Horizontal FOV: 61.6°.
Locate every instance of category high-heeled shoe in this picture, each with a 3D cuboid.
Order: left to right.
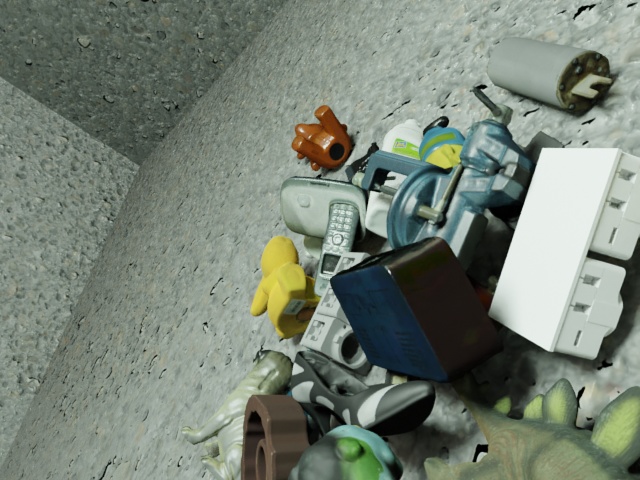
[{"bbox_3d":[0.041,0.160,0.626,0.248,0.086,0.145,-47,48,44],"label":"high-heeled shoe"}]

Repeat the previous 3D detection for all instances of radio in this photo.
[{"bbox_3d":[0.092,0.077,0.603,0.073,0.131,0.229,-27,-1,-17],"label":"radio"}]

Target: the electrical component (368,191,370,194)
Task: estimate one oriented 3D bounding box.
[{"bbox_3d":[0.086,-0.071,0.912,0.102,0.045,0.078,-18,43,6],"label":"electrical component"}]

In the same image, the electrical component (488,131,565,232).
[{"bbox_3d":[0.261,-0.063,0.652,0.115,0.058,0.134,-46,30,13],"label":"electrical component"}]

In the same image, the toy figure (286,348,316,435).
[{"bbox_3d":[-0.017,0.217,0.779,0.064,0.058,0.154,111,-178,-72],"label":"toy figure"}]

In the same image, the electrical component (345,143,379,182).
[{"bbox_3d":[0.081,-0.107,0.960,0.119,0.074,0.048,-42,29,17],"label":"electrical component"}]

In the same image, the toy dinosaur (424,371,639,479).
[{"bbox_3d":[0.209,0.221,0.374,0.198,0.105,0.472,-50,27,11],"label":"toy dinosaur"}]

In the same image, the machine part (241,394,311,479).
[{"bbox_3d":[-0.055,0.277,0.660,0.179,0.056,0.179,-177,90,-70],"label":"machine part"}]

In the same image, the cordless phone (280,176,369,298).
[{"bbox_3d":[-0.003,-0.003,0.847,0.147,0.088,0.184,9,79,20],"label":"cordless phone"}]

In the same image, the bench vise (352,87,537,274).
[{"bbox_3d":[0.133,-0.070,0.658,0.241,0.129,0.223,27,108,47],"label":"bench vise"}]

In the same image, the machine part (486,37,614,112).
[{"bbox_3d":[0.308,-0.232,0.739,0.079,0.079,0.243,-50,27,11],"label":"machine part"}]

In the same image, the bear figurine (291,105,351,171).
[{"bbox_3d":[-0.014,-0.229,1.188,0.120,0.131,0.196,-51,34,3],"label":"bear figurine"}]

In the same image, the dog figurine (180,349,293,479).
[{"bbox_3d":[-0.084,0.272,0.804,0.190,0.121,0.173,-43,60,-14],"label":"dog figurine"}]

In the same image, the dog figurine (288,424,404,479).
[{"bbox_3d":[0.075,0.284,0.456,0.219,0.108,0.191,17,110,44],"label":"dog figurine"}]

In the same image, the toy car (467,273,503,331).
[{"bbox_3d":[0.162,0.055,0.683,0.089,0.053,0.202,-47,32,4],"label":"toy car"}]

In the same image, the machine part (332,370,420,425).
[{"bbox_3d":[0.071,0.204,0.683,0.139,0.039,0.084,-25,49,41],"label":"machine part"}]

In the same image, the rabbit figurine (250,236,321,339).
[{"bbox_3d":[-0.053,0.074,0.932,0.162,0.122,0.173,-63,40,37],"label":"rabbit figurine"}]

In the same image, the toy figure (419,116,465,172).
[{"bbox_3d":[0.188,-0.103,0.786,0.089,0.082,0.180,-51,31,33],"label":"toy figure"}]
